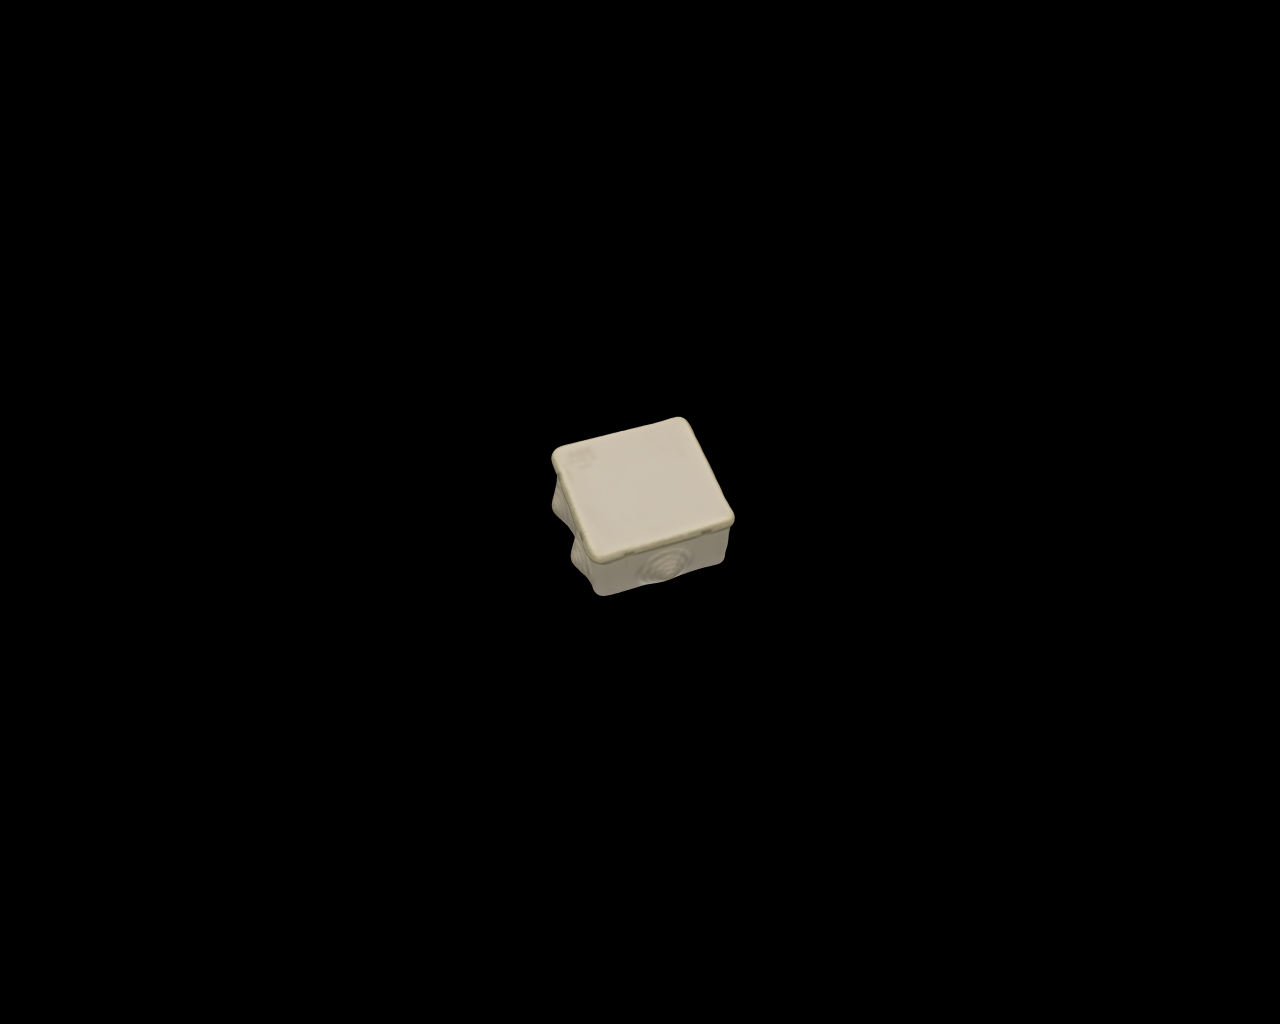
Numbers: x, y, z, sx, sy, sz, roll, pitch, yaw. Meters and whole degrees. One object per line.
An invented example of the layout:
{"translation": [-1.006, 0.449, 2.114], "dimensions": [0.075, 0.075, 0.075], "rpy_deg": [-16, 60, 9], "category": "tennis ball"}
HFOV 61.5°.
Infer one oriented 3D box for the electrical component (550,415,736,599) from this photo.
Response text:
{"translation": [0.001, -0.003, 0.650], "dimensions": [0.100, 0.100, 0.048], "rpy_deg": [-15, -36, -11], "category": "electrical component"}
